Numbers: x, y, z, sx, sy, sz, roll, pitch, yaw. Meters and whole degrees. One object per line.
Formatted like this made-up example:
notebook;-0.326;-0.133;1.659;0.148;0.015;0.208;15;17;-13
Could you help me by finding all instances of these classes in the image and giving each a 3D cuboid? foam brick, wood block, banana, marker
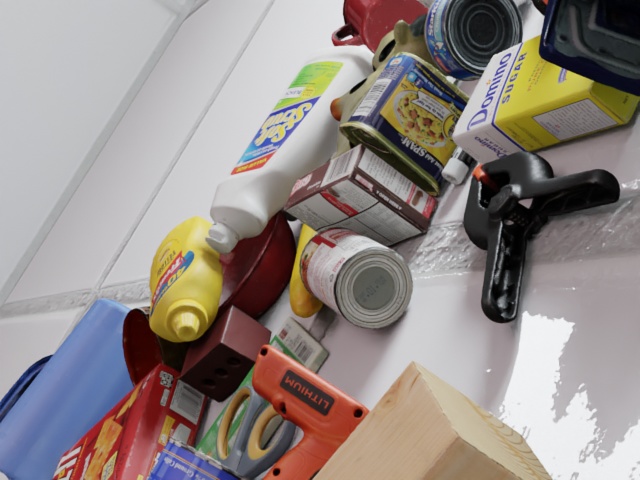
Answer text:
foam brick;-0.093;0.114;1.059;0.078;0.053;0.051;-42;23;35
wood block;0.030;0.185;0.594;0.206;0.090;0.091;-51;20;9
banana;-0.005;0.011;1.014;0.070;0.037;0.197;87;-170;-46
marker;0.141;-0.102;0.910;0.121;0.020;0.020;-59;19;-10

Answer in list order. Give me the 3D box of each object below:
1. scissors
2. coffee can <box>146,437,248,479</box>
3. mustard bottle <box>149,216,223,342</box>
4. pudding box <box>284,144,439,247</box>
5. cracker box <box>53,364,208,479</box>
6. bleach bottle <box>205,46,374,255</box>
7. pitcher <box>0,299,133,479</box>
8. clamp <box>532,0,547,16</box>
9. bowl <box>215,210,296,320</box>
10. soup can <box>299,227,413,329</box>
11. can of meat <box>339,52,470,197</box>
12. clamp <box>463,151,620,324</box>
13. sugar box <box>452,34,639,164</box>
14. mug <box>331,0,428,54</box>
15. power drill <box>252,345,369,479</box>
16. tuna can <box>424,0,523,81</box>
scissors;-0.068;0.214;0.885;0.096;0.016;0.201;-17;51;40
coffee can;-0.106;0.236;0.811;0.140;0.102;0.103;-60;20;-15
mustard bottle;-0.137;0.051;1.088;0.096;0.058;0.191;-50;21;13
pudding box;0.034;-0.030;0.937;0.114;0.090;0.039;-23;38;57
cracker box;-0.212;0.247;1.092;0.214;0.072;0.164;-42;23;34
bleach bottle;-0.032;-0.089;1.097;0.103;0.068;0.250;8;56;48
pitcher;-0.298;0.192;1.290;0.242;0.149;0.145;-58;6;-18
clamp;0.227;-0.236;0.850;0.165;0.036;0.209;-38;11;39
bowl;-0.073;0.034;1.138;0.162;0.055;0.162;-47;21;23
soup can;0.029;0.030;0.884;0.068;0.068;0.102;-56;19;-2
can of meat;0.082;-0.101;0.927;0.084;0.102;0.058;-56;20;-9
clamp;0.134;-0.010;0.747;0.120;0.039;0.171;-48;15;2
sugar box;0.177;-0.118;0.811;0.176;0.048;0.093;-11;46;62
mug;0.067;-0.246;1.200;0.117;0.093;0.081;-24;28;1
power drill;-0.059;0.170;0.744;0.187;0.185;0.057;-56;-21;-12
tuna can;0.138;-0.187;0.954;0.086;0.086;0.034;-59;21;-11
